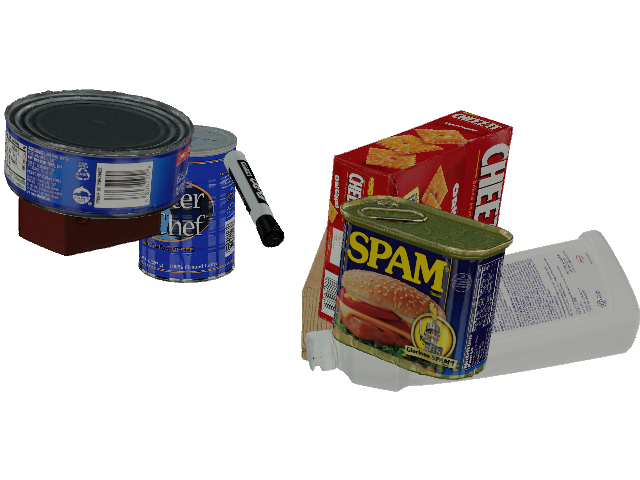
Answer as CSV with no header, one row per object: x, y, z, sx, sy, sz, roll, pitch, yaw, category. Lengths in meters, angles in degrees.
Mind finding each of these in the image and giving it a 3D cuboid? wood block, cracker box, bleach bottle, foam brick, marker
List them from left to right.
-0.150,-0.027,0.696,0.051,0.053,0.078,21,25,40,foam brick
-0.055,-0.034,0.877,0.020,0.020,0.121,0,37,-24,marker
0.039,0.054,1.222,0.091,0.090,0.206,4,22,7,wood block
0.095,-0.020,1.016,0.072,0.164,0.213,23,30,34,cracker box
0.112,0.060,0.833,0.250,0.102,0.068,-9,-43,-8,bleach bottle

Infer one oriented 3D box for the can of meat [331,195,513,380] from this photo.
0.057,0.027,0.636,0.102,0.084,0.057,20,23,35,can of meat

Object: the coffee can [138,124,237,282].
-0.139,-0.040,1.106,0.103,0.140,0.103,2,20,-1,coffee can

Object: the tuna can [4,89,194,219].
-0.103,-0.041,0.498,0.086,0.034,0.086,7,24,-4,tuna can
